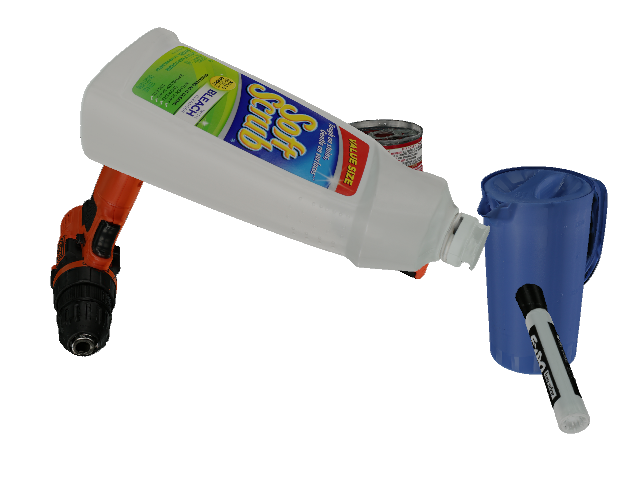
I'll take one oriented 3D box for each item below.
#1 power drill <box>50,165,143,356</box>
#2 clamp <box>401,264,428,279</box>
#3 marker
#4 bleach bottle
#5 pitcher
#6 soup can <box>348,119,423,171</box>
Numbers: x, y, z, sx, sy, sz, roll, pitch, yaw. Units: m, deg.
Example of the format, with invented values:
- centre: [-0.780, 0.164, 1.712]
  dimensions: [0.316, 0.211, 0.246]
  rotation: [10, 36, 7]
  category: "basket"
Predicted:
- centre: [-0.168, -0.020, 0.869]
  dimensions: [0.057, 0.188, 0.184]
  rotation: [20, 27, -25]
  category: "power drill"
- centre: [0.048, -0.038, 1.198]
  dimensions: [0.164, 0.210, 0.036]
  rotation: [-14, -37, -23]
  category: "clamp"
- centre: [0.145, 0.070, 0.676]
  dimensions: [0.020, 0.020, 0.121]
  rotation: [0, 39, -6]
  category: "marker"
- centre: [-0.016, -0.047, 0.651]
  dimensions: [0.251, 0.068, 0.102]
  rotation: [23, 43, 14]
  category: "bleach bottle"
- centre: [0.274, 0.035, 1.319]
  dimensions: [0.149, 0.243, 0.145]
  rotation: [3, 24, 15]
  category: "pitcher"
- centre: [0.048, -0.039, 0.851]
  dimensions: [0.068, 0.102, 0.068]
  rotation: [-2, 20, 1]
  category: "soup can"
